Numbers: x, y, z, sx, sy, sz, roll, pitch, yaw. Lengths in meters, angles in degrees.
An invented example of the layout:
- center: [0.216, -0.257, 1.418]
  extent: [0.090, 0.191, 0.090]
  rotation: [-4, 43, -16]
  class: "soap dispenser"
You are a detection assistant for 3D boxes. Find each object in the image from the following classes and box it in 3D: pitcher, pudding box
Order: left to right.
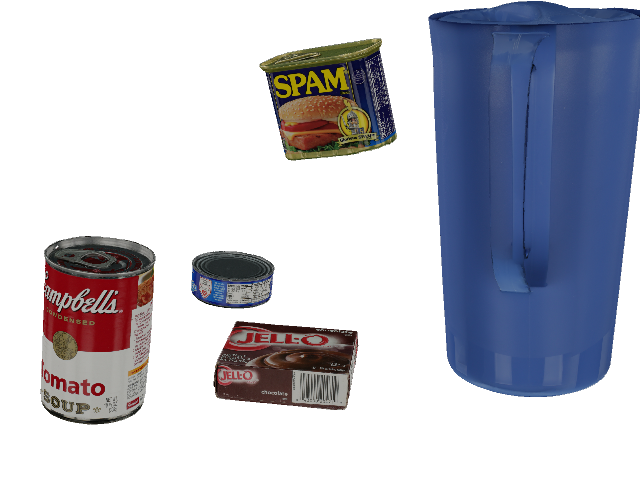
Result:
- center: [-0.027, 0.105, 0.912]
  extent: [0.113, 0.039, 0.090]
  rotation: [6, 20, 5]
  class: "pudding box"
- center: [0.132, -0.026, 0.674]
  extent: [0.149, 0.243, 0.145]
  rotation: [-10, 18, -26]
  class: "pitcher"

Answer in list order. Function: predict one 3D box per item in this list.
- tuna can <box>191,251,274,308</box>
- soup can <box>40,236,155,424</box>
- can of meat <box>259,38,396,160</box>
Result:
- center: [-0.092, 0.041, 1.113]
  extent: [0.086, 0.034, 0.086]
  rotation: [5, 18, -2]
  class: "tuna can"
- center: [-0.142, 0.056, 0.676]
  extent: [0.068, 0.102, 0.068]
  rotation: [6, 18, -2]
  class: "soup can"
- center: [0.008, -0.116, 0.889]
  extent: [0.102, 0.084, 0.057]
  rotation: [-3, 21, 30]
  class: "can of meat"
